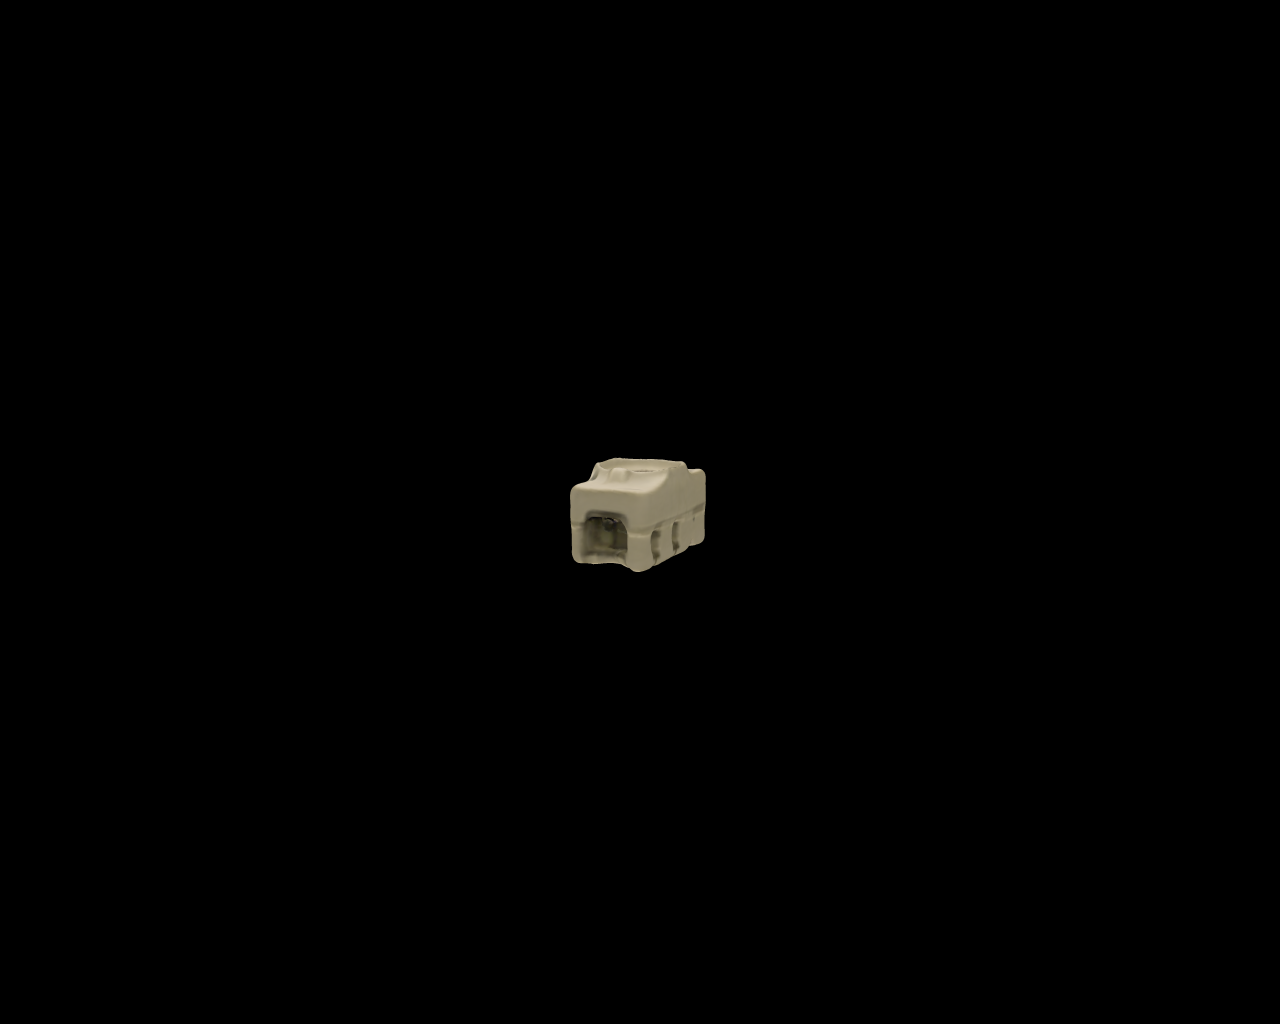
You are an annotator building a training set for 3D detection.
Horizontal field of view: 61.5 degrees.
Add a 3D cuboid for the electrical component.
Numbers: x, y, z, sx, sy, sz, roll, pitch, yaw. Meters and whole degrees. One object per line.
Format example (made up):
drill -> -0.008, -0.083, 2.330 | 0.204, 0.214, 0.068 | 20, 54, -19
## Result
electrical component -> 0.001, -0.003, 0.650 | 0.050, 0.055, 0.090 | 6, 13, 27
